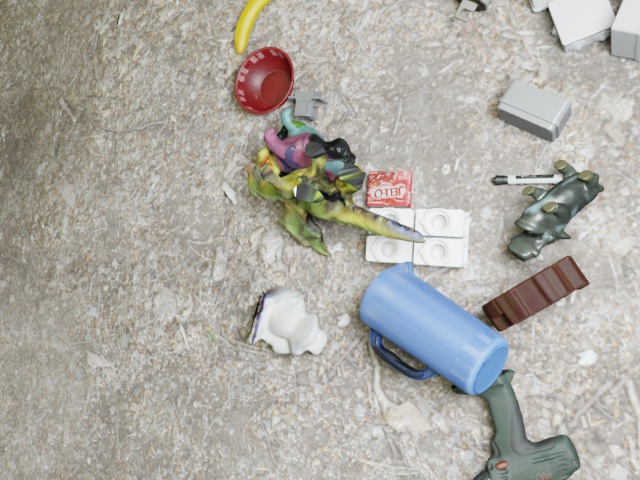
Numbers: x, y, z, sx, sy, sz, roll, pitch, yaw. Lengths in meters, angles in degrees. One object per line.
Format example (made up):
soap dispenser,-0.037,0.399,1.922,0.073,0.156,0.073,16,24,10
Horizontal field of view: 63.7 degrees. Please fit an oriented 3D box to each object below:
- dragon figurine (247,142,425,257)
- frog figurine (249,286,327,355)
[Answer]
dragon figurine,0.003,-0.052,1.025,0.413,0.237,0.124,36,64,15
frog figurine,-0.061,0.174,1.089,0.159,0.122,0.138,16,81,-8
